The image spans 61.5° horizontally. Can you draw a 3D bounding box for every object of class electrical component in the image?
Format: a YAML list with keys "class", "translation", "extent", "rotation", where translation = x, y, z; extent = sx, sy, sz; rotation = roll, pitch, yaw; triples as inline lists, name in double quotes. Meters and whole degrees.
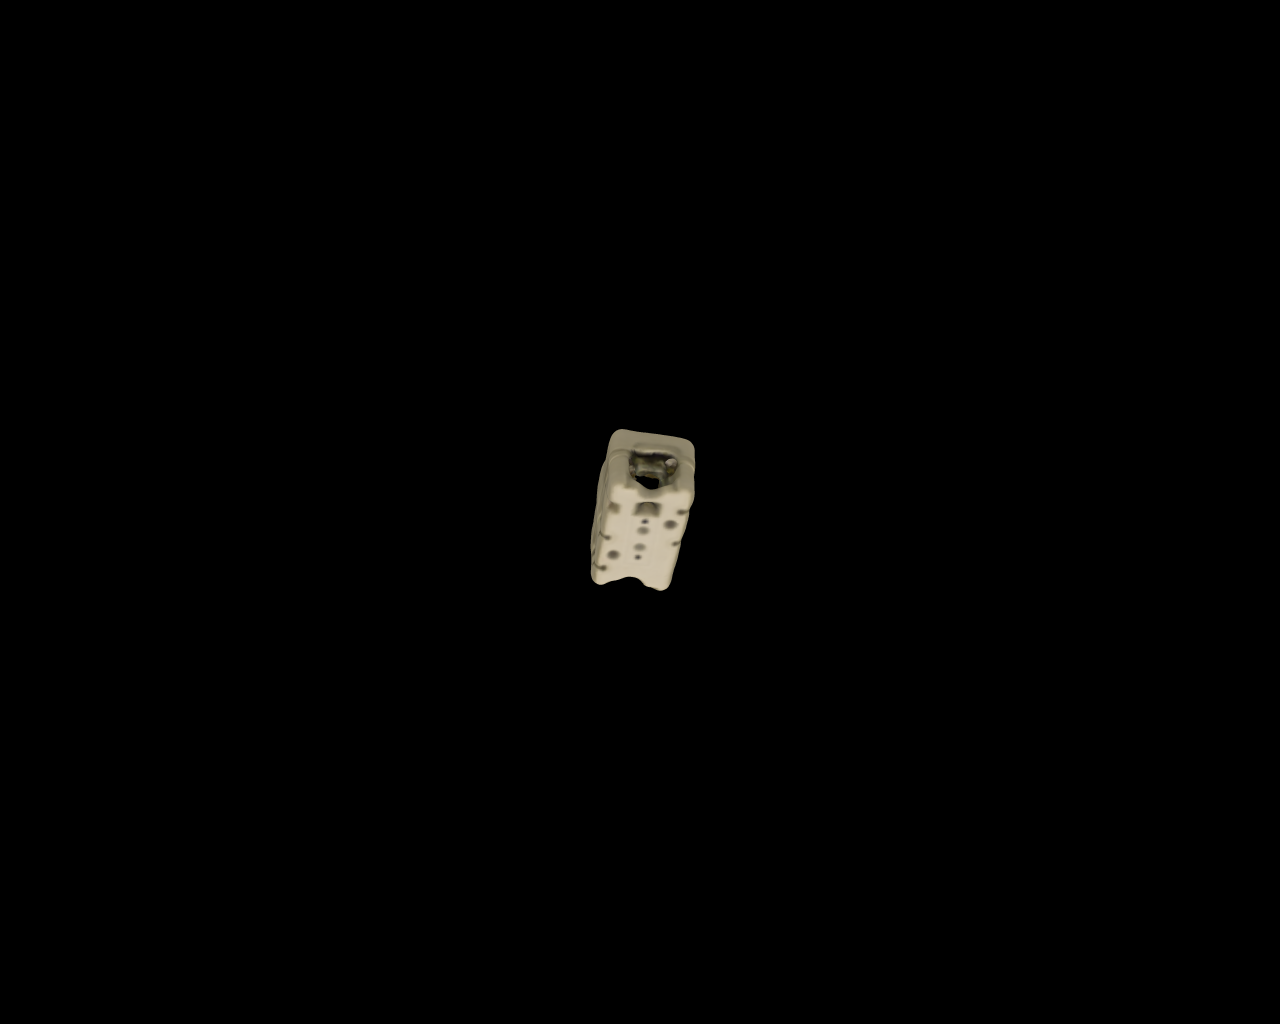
- class: "electrical component"
  translation: [0.001, -0.003, 0.650]
  extent: [0.050, 0.089, 0.056]
  rotation: [7, 43, -7]
